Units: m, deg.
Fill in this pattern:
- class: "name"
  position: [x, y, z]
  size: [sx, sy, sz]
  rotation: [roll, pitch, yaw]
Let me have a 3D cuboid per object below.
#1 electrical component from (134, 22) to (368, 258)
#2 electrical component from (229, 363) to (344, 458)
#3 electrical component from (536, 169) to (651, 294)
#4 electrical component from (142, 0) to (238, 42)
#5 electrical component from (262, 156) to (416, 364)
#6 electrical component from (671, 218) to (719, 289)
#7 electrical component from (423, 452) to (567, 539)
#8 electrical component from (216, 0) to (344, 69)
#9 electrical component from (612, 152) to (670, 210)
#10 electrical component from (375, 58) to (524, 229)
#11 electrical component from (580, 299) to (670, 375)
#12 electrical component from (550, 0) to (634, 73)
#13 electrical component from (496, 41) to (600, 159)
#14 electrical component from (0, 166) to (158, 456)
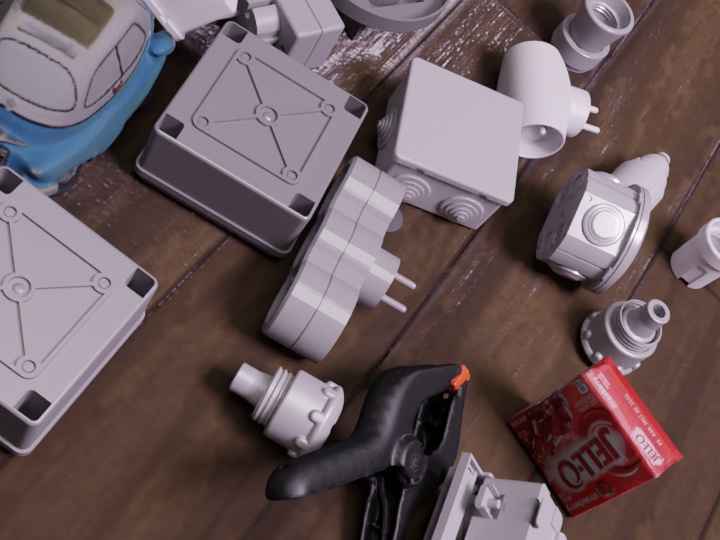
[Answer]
- class: "electrical component"
  position: [-0.066, -0.082, 0.673]
  size: [0.109, 0.056, 0.108]
  rotation: [31, 55, -8]
- class: "electrical component"
  position: [-0.043, 0.075, 0.609]
  size: [0.062, 0.048, 0.048]
  rotation: [30, 55, 0]
- class: "electrical component"
  position: [0.161, -0.028, 0.740]
  size: [0.051, 0.080, 0.080]
  rotation: [24, 56, -6]
- class: "electrical component"
  position: [-0.115, -0.210, 0.679]
  size: [0.099, 0.048, 0.099]
  rotation: [51, 31, -44]
- class: "electrical component"
  position: [0.000, 0.000, 0.664]
  size: [0.074, 0.052, 0.138]
  rotation: [30, 55, -9]
- class: "electrical component"
  position: [0.259, -0.011, 0.798]
  size: [0.040, 0.046, 0.040]
  rotation: [11, 60, -20]
- class: "electrical component"
  position: [0.066, 0.174, 0.588]
  size: [0.078, 0.063, 0.121]
  rotation: [59, 44, -39]
- class: "electrical component"
  position: [-0.063, -0.170, 0.729]
  size: [0.077, 0.047, 0.065]
  rotation: [-20, 74, -31]
- class: "electrical component"
  position: [0.210, -0.065, 0.806]
  size: [0.040, 0.040, 0.078]
  rotation: [47, 55, 3]
- class: "electrical component"
  position: [0.060, -0.085, 0.740]
  size: [0.100, 0.048, 0.099]
  rotation: [20, 57, -15]
- class: "electrical component"
  position: [0.183, 0.040, 0.724]
  size: [0.048, 0.062, 0.048]
  rotation: [11, 60, -20]
- class: "electrical component"
  position: [0.182, -0.188, 0.850]
  size: [0.045, 0.055, 0.045]
  rotation: [11, 60, -20]
- class: "electrical component"
  position: [0.145, -0.122, 0.803]
  size: [0.079, 0.044, 0.077]
  rotation: [14, 59, -19]
- class: "electrical component"
  position: [-0.182, 0.020, 0.563]
  size: [0.109, 0.056, 0.108]
  rotation: [38, 55, -3]
